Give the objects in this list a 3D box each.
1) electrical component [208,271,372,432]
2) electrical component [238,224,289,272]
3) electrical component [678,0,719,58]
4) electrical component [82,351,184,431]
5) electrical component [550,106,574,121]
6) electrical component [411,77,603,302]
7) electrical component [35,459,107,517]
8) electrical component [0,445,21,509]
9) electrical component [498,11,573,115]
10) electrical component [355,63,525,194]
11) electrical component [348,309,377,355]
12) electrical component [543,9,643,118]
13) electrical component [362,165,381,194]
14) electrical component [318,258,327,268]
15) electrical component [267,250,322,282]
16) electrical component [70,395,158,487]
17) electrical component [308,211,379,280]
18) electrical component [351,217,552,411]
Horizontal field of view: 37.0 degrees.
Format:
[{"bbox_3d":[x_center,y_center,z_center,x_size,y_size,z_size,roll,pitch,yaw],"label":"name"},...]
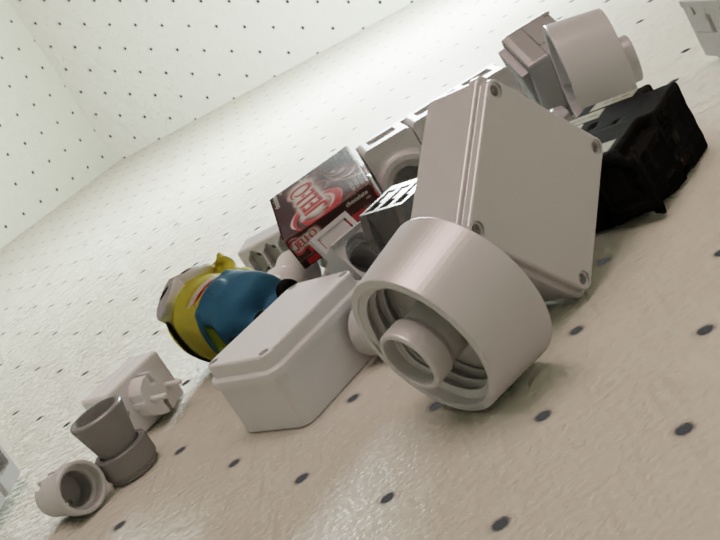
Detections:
[{"bbox_3d":[-0.043,0.057,0.765,0.078,0.057,0.113,-14,23,47],"label":"electrical component"},{"bbox_3d":[-0.079,-0.025,1.099,0.066,0.047,0.076,-27,16,17],"label":"electrical component"},{"bbox_3d":[0.359,-0.234,0.890,0.150,0.061,0.089,-32,15,0],"label":"electrical component"},{"bbox_3d":[-0.177,0.103,0.892,0.077,0.047,0.065,-17,21,42],"label":"electrical component"},{"bbox_3d":[0.157,-0.108,0.919,0.062,0.043,0.043,-32,16,7],"label":"electrical component"},{"bbox_3d":[0.091,-0.045,0.662,0.056,0.109,0.108,-15,59,51],"label":"electrical component"},{"bbox_3d":[-0.217,0.164,0.800,0.046,0.040,0.040,-24,16,47],"label":"electrical component"},{"bbox_3d":[-0.345,0.202,0.880,0.089,0.061,0.150,-30,16,6],"label":"electrical component"},{"bbox_3d":[0.180,-0.185,1.032,0.061,0.096,0.061,-31,45,1],"label":"electrical component"},{"bbox_3d":[0.084,-0.108,0.966,0.150,0.089,0.061,-32,15,0],"label":"electrical component"},{"bbox_3d":[0.021,0.038,0.739,0.046,0.040,0.040,-9,27,41],"label":"electrical component"},{"bbox_3d":[0.202,-0.167,0.904,0.060,0.108,0.108,-22,17,9],"label":"electrical component"},{"bbox_3d":[-0.012,-0.055,1.054,0.074,0.052,0.138,-29,16,10],"label":"electrical component"},{"bbox_3d":[-0.017,-0.014,0.967,0.040,0.040,0.046,-35,11,-13],"label":"electrical component"},{"bbox_3d":[-0.064,0.013,0.958,0.045,0.045,0.055,-23,19,29],"label":"electrical component"},{"bbox_3d":[-0.185,0.129,0.813,0.045,0.055,0.045,-29,16,9],"label":"electrical component"},{"bbox_3d":[0.000,0.000,0.831,0.042,0.081,0.063,-40,-11,-32],"label":"electrical component"},{"bbox_3d":[0.044,0.031,0.597,0.060,0.108,0.108,-47,21,-27],"label":"electrical component"}]
